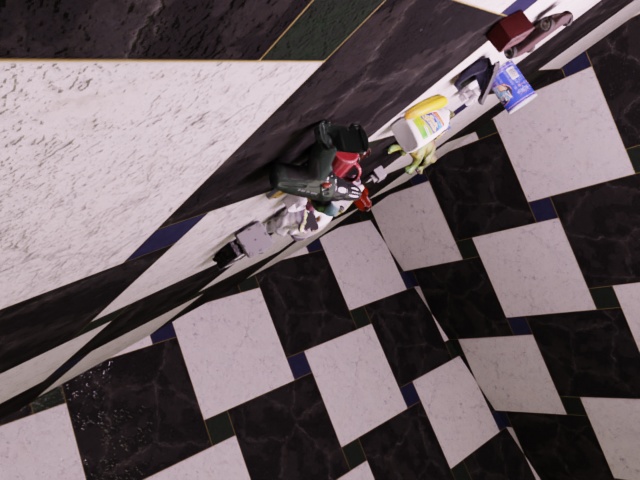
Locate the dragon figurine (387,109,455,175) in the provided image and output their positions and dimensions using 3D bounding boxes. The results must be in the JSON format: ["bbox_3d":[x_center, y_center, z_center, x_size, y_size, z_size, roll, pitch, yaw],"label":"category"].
[{"bbox_3d":[0.386,-0.351,1.796,0.239,0.123,0.413,-45,163,33],"label":"dragon figurine"}]

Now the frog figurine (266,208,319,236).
[{"bbox_3d":[-0.100,-0.072,1.701,0.159,0.120,0.140,5,-155,27],"label":"frog figurine"}]

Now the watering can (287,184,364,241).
[{"bbox_3d":[0.006,-0.099,1.973,0.352,0.104,0.221,-30,176,-28],"label":"watering can"}]
